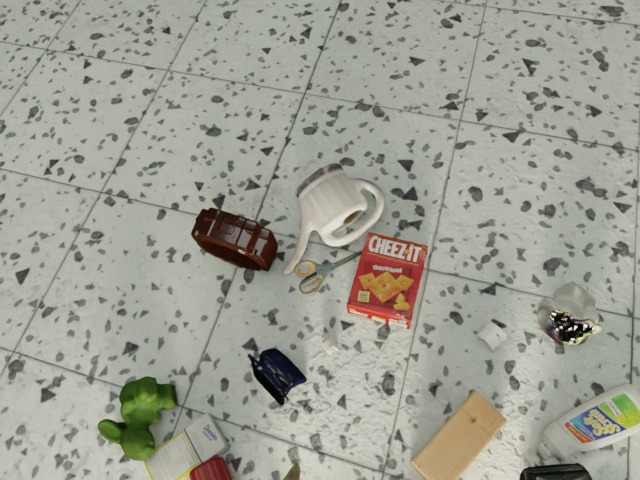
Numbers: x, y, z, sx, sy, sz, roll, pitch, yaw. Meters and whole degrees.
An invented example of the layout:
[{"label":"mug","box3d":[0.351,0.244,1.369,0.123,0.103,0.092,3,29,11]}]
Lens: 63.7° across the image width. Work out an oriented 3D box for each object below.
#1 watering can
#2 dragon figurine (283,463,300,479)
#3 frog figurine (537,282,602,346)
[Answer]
[{"label":"watering can","box3d":[0.004,-0.071,1.412,0.348,0.102,0.228,-32,67,-1]},{"label":"dragon figurine","box3d":[-0.187,0.605,1.015,0.414,0.238,0.123,-40,72,-16]},{"label":"frog figurine","box3d":[0.595,0.170,1.241,0.137,0.120,0.162,5,28,17]}]
